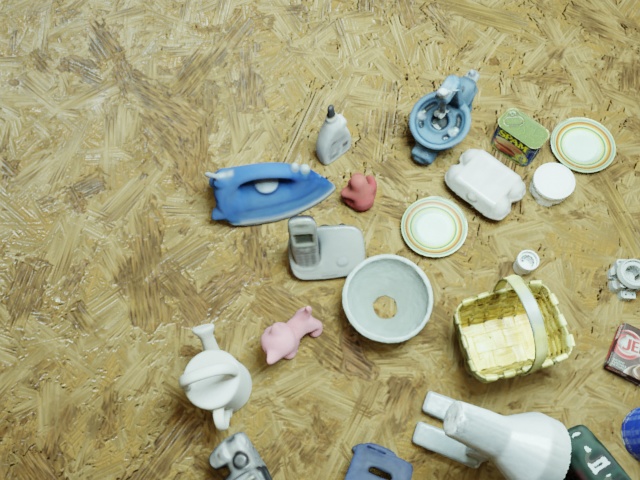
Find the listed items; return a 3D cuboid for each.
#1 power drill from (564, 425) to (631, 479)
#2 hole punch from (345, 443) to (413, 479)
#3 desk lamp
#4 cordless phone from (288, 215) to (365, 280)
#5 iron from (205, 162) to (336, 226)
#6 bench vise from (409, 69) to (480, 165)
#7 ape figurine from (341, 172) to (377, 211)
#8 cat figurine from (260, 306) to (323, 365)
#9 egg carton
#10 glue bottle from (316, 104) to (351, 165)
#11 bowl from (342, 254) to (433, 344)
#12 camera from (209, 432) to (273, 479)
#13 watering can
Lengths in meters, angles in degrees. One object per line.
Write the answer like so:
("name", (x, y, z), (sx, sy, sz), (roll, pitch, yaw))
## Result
("power drill", (0.435, 0.398, 0.875), (0.075, 0.208, 0.229), (-28, 70, -8))
("hole punch", (0.094, 0.397, 0.954), (0.108, 0.091, 0.101), (19, 71, 10))
("desk lamp", (0.264, 0.316, 0.912), (0.203, 0.213, 0.118), (19, 71, 10))
("cordless phone", (0.010, 0.004, 1.060), (0.147, 0.185, 0.094), (-8, 69, 0))
("iron", (-0.099, -0.115, 1.134), (0.258, 0.141, 0.118), (-9, 69, -1))
("bench vise", (0.249, -0.278, 1.139), (0.121, 0.220, 0.207), (15, 70, 9))
("ape figurine", (0.079, -0.104, 1.148), (0.078, 0.092, 0.076), (-10, 69, -1))
("cat figurine", (-0.058, 0.168, 1.035), (0.128, 0.118, 0.067), (-43, 73, -13))
("egg carton", (0.330, -0.112, 1.152), (0.150, 0.069, 0.107), (40, 76, 16))
("glue bottle", (0.026, -0.220, 1.152), (0.078, 0.173, 0.037), (-37, 71, -11))
("bowl", (0.124, 0.116, 1.070), (0.167, 0.075, 0.167), (-1, 69, 2))
("camera", (-0.153, 0.415, 0.953), (0.137, 0.101, 0.143), (-31, 70, -9))
("watering can", (-0.185, 0.232, 0.975), (0.101, 0.194, 0.172), (-34, 71, -10))
